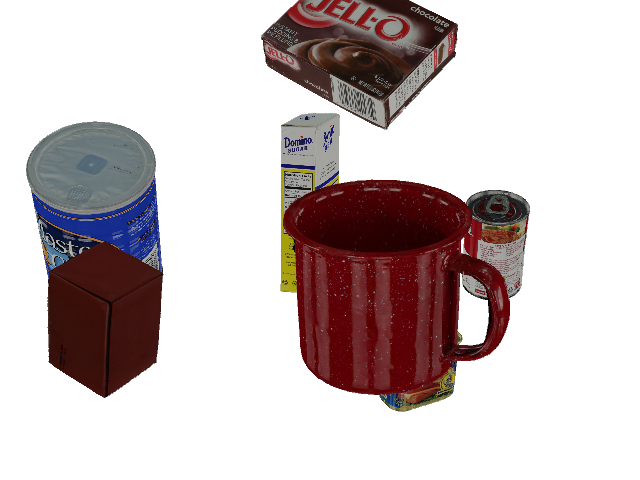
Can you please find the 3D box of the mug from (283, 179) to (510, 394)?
[{"bbox_3d":[0.039,0.026,0.533,0.117,0.081,0.093,12,29,28],"label":"mug"}]

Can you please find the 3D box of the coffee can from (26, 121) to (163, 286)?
[{"bbox_3d":[-0.188,-0.015,0.906,0.102,0.103,0.140,0,-42,-5],"label":"coffee can"}]

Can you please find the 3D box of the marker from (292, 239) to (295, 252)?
[{"bbox_3d":[0.015,0.043,0.894,0.020,0.121,0.020,-33,-18,-13],"label":"marker"}]

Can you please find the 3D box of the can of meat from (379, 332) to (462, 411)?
[{"bbox_3d":[0.123,0.158,1.332,0.101,0.084,0.058,-12,29,-28],"label":"can of meat"}]

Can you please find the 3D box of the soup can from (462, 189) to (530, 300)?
[{"bbox_3d":[0.189,0.005,1.157,0.068,0.102,0.068,-1,34,1],"label":"soup can"}]

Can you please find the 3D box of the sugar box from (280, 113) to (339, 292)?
[{"bbox_3d":[-0.011,-0.041,1.118,0.048,0.176,0.093,2,14,15],"label":"sugar box"}]

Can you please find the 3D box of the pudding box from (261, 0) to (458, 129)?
[{"bbox_3d":[0.028,-0.141,0.770,0.114,0.090,0.039,33,-24,21],"label":"pudding box"}]

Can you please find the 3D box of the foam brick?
[{"bbox_3d":[-0.140,0.050,0.691,0.053,0.078,0.051,27,37,24],"label":"foam brick"}]
